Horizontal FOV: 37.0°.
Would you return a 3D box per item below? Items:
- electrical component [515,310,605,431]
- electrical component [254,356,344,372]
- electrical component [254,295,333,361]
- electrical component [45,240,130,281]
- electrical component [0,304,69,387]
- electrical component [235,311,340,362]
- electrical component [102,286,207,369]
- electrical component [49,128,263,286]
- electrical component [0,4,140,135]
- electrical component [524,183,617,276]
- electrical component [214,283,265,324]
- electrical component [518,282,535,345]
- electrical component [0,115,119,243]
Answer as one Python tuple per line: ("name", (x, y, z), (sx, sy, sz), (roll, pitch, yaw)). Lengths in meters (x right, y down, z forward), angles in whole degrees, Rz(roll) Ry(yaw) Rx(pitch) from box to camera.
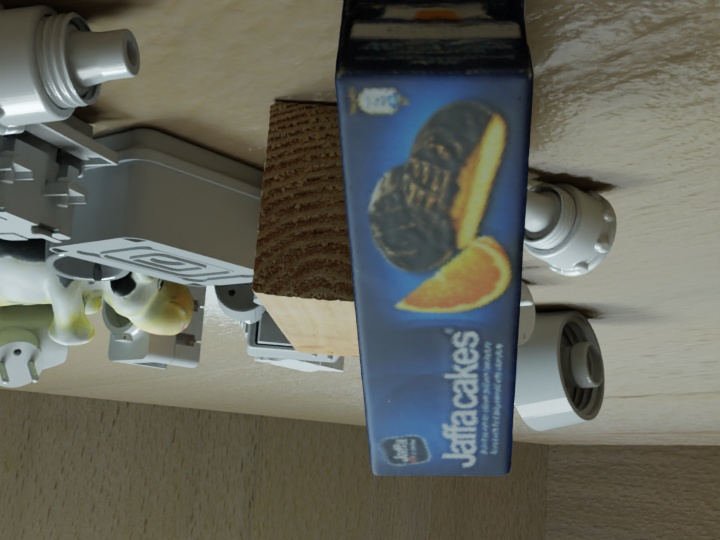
("electrical component", (0.182, 0.087, 0.962), (0.060, 0.108, 0.108), (-12, 162, 34))
("electrical component", (-0.057, 0.067, 1.057), (0.050, 0.055, 0.089), (-4, 166, 33))
("electrical component", (-0.027, 0.032, 0.831), (0.052, 0.073, 0.138), (-5, 166, 38))
("electrical component", (-0.162, -0.023, 0.647), (0.055, 0.047, 0.055), (-1, 160, 0))
("electrical component", (-0.237, 0.053, 0.728), (0.077, 0.043, 0.079), (0, -150, -29))
("electrical component", (-0.062, 0.043, 0.927), (0.096, 0.061, 0.061), (5, 169, -5))
("electrical component", (-0.152, 0.025, 0.796), (0.050, 0.089, 0.056), (-7, 164, 43))
("electrical component", (-0.102, -0.031, 0.586), (0.078, 0.057, 0.113), (-5, 165, 39))
("electrical component", (-0.114, -0.077, 0.399), (0.062, 0.048, 0.048), (-5, 167, 9))
("electrical component", (0.102, -0.026, 0.574), (0.062, 0.048, 0.048), (22, 160, -37))
("electrical component", (-0.093, 0.018, 0.862), (0.043, 0.043, 0.081), (5, 169, -4))
("electrical component", (0.093, 0.024, 0.805), (0.074, 0.052, 0.138), (-6, 165, 41))
("electrical component", (-0.177, -0.054, 0.482), (0.079, 0.063, 0.121), (0, 168, 21))
